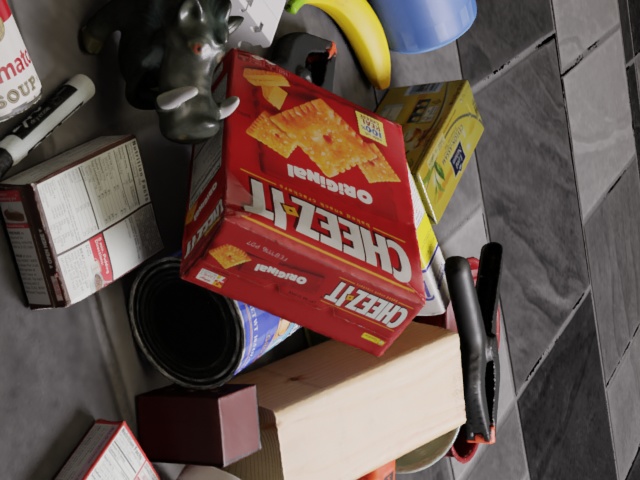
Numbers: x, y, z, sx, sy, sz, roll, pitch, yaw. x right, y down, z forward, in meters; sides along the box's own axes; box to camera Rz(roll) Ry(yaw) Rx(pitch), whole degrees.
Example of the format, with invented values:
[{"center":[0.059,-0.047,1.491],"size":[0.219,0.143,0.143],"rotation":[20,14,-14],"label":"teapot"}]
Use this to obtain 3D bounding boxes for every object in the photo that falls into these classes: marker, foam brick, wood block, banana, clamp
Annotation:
[{"center":[-0.188,-0.072,0.699],"size":[0.121,0.020,0.020],"rotation":[-56,134,-44],"label":"marker"},{"center":[-0.090,0.136,0.797],"size":[0.052,0.078,0.051],"rotation":[-11,96,-60],"label":"foam brick"},{"center":[0.019,0.141,0.903],"size":[0.205,0.091,0.090],"rotation":[-17,107,-38],"label":"wood block"},{"center":[0.023,-0.215,1.047],"size":[0.197,0.037,0.069],"rotation":[27,83,-54],"label":"banana"},{"center":[0.158,0.104,1.086],"size":[0.164,0.036,0.210],"rotation":[5,85,-66],"label":"clamp"},{"center":[-0.024,-0.126,0.955],"size":[0.171,0.039,0.120],"rotation":[-43,125,-52],"label":"clamp"}]

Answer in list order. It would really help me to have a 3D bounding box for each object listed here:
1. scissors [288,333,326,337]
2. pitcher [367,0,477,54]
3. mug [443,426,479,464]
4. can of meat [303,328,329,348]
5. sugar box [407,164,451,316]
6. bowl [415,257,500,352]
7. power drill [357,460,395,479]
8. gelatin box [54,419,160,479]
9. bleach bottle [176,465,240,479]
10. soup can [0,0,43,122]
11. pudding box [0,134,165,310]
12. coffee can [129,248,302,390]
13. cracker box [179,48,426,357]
[{"center":[-0.006,0.001,0.957],"size":[0.096,0.016,0.201],"rotation":[23,62,-19],"label":"scissors"},{"center":[0.080,-0.304,1.045],"size":[0.242,0.145,0.149],"rotation":[65,36,-38],"label":"pitcher"},{"center":[0.125,0.190,1.148],"size":[0.117,0.082,0.093],"rotation":[15,75,-58],"label":"mug"},{"center":[0.029,0.073,1.019],"size":[0.083,0.058,0.102],"rotation":[-46,127,-53],"label":"can of meat"},{"center":[0.062,-0.001,1.041],"size":[0.048,0.093,0.176],"rotation":[-58,135,-42],"label":"sugar box"},{"center":[0.153,0.100,1.225],"size":[0.161,0.055,0.162],"rotation":[4,85,-59],"label":"bowl"},{"center":[0.006,0.254,0.935],"size":[0.187,0.057,0.184],"rotation":[-49,151,-46],"label":"power drill"},{"center":[-0.151,0.180,0.739],"size":[0.089,0.030,0.073],"rotation":[-59,135,-43],"label":"gelatin box"},{"center":[-0.127,0.281,0.740],"size":[0.250,0.068,0.102],"rotation":[-56,154,-37],"label":"bleach bottle"},{"center":[-0.210,-0.121,0.617],"size":[0.068,0.069,0.102],"rotation":[-50,131,-48],"label":"soup can"},{"center":[-0.160,-0.014,0.726],"size":[0.113,0.039,0.090],"rotation":[-39,121,-56],"label":"pudding box"},{"center":[-0.063,0.041,0.821],"size":[0.140,0.103,0.103],"rotation":[-31,115,-55],"label":"coffee can"},{"center":[-0.012,-0.036,0.799],"size":[0.164,0.072,0.213],"rotation":[23,36,-21],"label":"cracker box"}]
